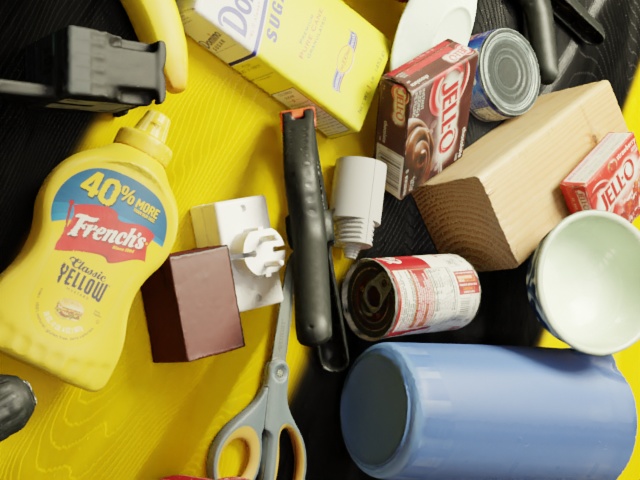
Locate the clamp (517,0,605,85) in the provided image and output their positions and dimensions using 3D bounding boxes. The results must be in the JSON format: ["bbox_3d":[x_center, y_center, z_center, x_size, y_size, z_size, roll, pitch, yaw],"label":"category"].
[{"bbox_3d":[0.214,-0.238,1.045,0.171,0.039,0.120,53,46,-15],"label":"clamp"}]

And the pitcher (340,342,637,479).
[{"bbox_3d":[0.138,0.159,0.907,0.242,0.145,0.149,9,65,-33],"label":"pitcher"}]

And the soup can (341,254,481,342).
[{"bbox_3d":[0.078,0.047,0.899,0.102,0.069,0.068,-3,88,-38],"label":"soup can"}]

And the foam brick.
[{"bbox_3d":[-0.094,0.047,0.775,0.051,0.053,0.078,-11,93,-38],"label":"foam brick"}]

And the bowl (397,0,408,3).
[{"bbox_3d":[0.052,-0.277,0.913,0.161,0.055,0.162,2,86,-39],"label":"bowl"}]

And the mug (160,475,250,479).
[{"bbox_3d":[-0.077,0.217,0.754,0.117,0.082,0.093,45,61,-25],"label":"mug"}]

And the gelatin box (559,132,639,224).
[{"bbox_3d":[0.258,-0.043,0.953,0.089,0.030,0.073,-42,121,-31],"label":"gelatin box"}]

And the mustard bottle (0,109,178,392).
[{"bbox_3d":[-0.149,-0.002,0.717,0.096,0.058,0.191,29,76,-20],"label":"mustard bottle"}]

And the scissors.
[{"bbox_3d":[-0.049,0.113,0.827,0.096,0.016,0.202,-3,88,-38],"label":"scissors"}]

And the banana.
[{"bbox_3d":[-0.148,-0.196,0.761,0.197,0.037,0.069,52,49,-25],"label":"banana"}]

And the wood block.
[{"bbox_3d":[0.193,-0.059,0.983,0.205,0.090,0.091,-35,106,-34],"label":"wood block"}]

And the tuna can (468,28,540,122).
[{"bbox_3d":[0.168,-0.156,1.008,0.085,0.034,0.086,4,84,-38],"label":"tuna can"}]

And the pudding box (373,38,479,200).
[{"bbox_3d":[0.088,-0.103,0.904,0.089,0.039,0.113,-33,145,-34],"label":"pudding box"}]

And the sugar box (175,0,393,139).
[{"bbox_3d":[-0.027,-0.166,0.850,0.176,0.048,0.093,34,66,-32],"label":"sugar box"}]

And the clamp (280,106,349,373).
[{"bbox_3d":[-0.005,0.001,0.830,0.036,0.164,0.210,-8,69,3],"label":"clamp"}]

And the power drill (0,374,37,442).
[{"bbox_3d":[-0.263,0.075,0.602,0.184,0.057,0.187,-28,124,-31],"label":"power drill"}]
